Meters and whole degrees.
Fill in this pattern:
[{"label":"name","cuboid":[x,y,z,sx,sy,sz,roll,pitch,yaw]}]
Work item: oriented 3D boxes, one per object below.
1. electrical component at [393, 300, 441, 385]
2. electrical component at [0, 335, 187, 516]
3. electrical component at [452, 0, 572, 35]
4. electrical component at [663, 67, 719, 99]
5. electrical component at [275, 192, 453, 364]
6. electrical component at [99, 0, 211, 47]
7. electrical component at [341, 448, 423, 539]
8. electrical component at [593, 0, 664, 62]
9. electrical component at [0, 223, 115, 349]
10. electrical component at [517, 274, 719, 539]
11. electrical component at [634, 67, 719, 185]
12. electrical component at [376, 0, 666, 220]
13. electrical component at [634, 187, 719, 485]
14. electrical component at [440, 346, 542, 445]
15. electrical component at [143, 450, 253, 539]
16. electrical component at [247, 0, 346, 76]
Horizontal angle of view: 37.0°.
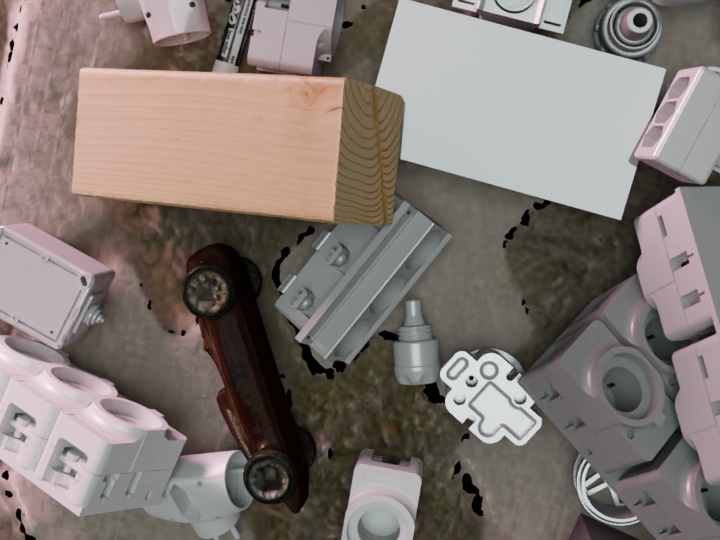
[{"label":"electrical component","cuboid":[0.041,0.053,0.793,0.035,0.035,0.061,-4,91,5]},{"label":"electrical component","cuboid":[-0.210,0.107,0.765,0.150,0.089,0.061,26,96,27]},{"label":"electrical component","cuboid":[0.118,-0.231,0.750,0.079,0.063,0.121,15,95,4]},{"label":"electrical component","cuboid":[0.249,-0.109,0.751,0.078,0.057,0.058,13,95,4]},{"label":"electrical component","cuboid":[0.000,0.000,0.776,0.063,0.079,0.121,41,97,23]},{"label":"electrical component","cuboid":[-0.155,-0.202,0.786,0.079,0.043,0.077,-12,93,6]},{"label":"electrical component","cuboid":[0.015,0.185,0.794,0.050,0.056,0.089,10,95,4]},{"label":"electrical component","cuboid":[0.190,-0.169,0.749,0.048,0.062,0.048,0,94,5]},{"label":"electrical component","cuboid":[-0.229,0.014,0.799,0.096,0.061,0.061,29,97,3]},{"label":"electrical component","cuboid":[0.215,0.106,0.742,0.186,0.060,0.105,48,59,0]},{"label":"electrical component","cuboid":[0.232,-0.085,0.700,0.077,0.047,0.065,27,96,-4]},{"label":"electrical component","cuboid":[0.105,-0.112,0.762,0.186,0.060,0.105,16,95,4]},{"label":"electrical component","cuboid":[0.259,0.041,0.716,0.105,0.060,0.186,-2,71,-25]},{"label":"electrical component","cuboid":[0.094,0.088,0.779,0.078,0.057,0.058,41,96,1]},{"label":"electrical component","cuboid":[-0.115,0.173,0.807,0.077,0.043,0.079,-10,119,25]},{"label":"electrical component","cuboid":[-0.042,-0.185,0.774,0.056,0.050,0.089,11,95,4]}]
